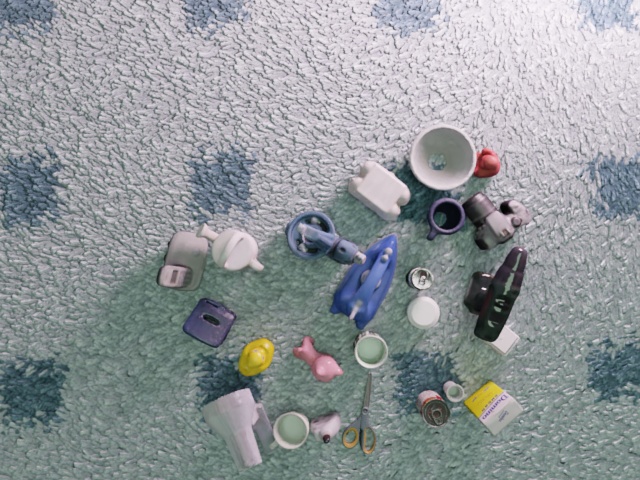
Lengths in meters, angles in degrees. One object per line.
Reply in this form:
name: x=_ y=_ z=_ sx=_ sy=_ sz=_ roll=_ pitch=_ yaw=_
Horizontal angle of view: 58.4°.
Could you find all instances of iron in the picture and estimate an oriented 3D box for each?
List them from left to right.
iron: x=0.127 y=0.091 z=1.404 sx=0.118 sy=0.141 sz=0.258 roll=29 pitch=88 yaw=1

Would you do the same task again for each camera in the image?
camera: x=0.434 y=-0.063 z=1.432 sx=0.143 sy=0.101 sz=0.137 roll=-37 pitch=88 yaw=-2

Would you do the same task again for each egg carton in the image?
egg carton: x=0.151 y=-0.125 z=1.449 sx=0.150 sy=0.069 sz=0.107 roll=36 pitch=88 yaw=1

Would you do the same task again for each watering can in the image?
watering can: x=-0.217 y=0.024 z=1.379 sx=0.173 sy=0.194 sz=0.101 roll=11 pitch=87 yaw=1

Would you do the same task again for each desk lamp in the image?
desk lamp: x=-0.181 y=0.445 z=1.351 sx=0.118 sy=0.213 sz=0.203 roll=-25 pitch=88 yaw=-1

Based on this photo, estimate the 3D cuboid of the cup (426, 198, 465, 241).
cup: x=0.300 y=-0.044 z=1.433 sx=0.091 sy=0.095 sz=0.118 roll=36 pitch=88 yaw=2

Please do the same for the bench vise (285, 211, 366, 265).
bench vise: x=0.014 y=-0.007 z=1.368 sx=0.207 sy=0.219 sz=0.121 roll=7 pitch=87 yaw=0

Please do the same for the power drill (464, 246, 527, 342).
power drill: x=0.415 y=0.125 z=1.370 sx=0.075 sy=0.208 sz=0.230 roll=18 pitch=88 yaw=1

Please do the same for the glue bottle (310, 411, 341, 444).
glue bottle: x=0.014 y=0.457 z=1.372 sx=0.078 sy=0.173 sz=0.037 roll=-21 pitch=87 yaw=-1

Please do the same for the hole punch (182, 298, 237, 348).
hole punch: x=-0.274 y=0.204 z=1.422 sx=0.108 sy=0.091 sz=0.101 roll=28 pitch=88 yaw=1

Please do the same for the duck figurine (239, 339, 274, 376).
duck figurine: x=-0.161 y=0.296 z=1.421 sx=0.077 sy=0.086 sz=0.104 roll=43 pitch=88 yaw=2

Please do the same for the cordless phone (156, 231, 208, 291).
cordless phone: x=-0.339 y=0.051 z=1.381 sx=0.094 sy=0.185 sz=0.148 roll=10 pitch=88 yaw=1

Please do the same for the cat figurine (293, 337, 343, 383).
cat figurine: x=-0.007 y=0.301 z=1.406 sx=0.128 sy=0.117 sz=0.067 roll=38 pitch=88 yaw=2

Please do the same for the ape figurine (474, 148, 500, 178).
ape figurine: x=0.422 y=-0.193 z=1.442 sx=0.076 sy=0.092 sz=0.078 roll=38 pitch=88 yaw=2

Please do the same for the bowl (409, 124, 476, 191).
bowl: x=0.305 y=-0.203 z=1.450 sx=0.167 sy=0.074 sz=0.167 roll=0 pitch=88 yaw=0
